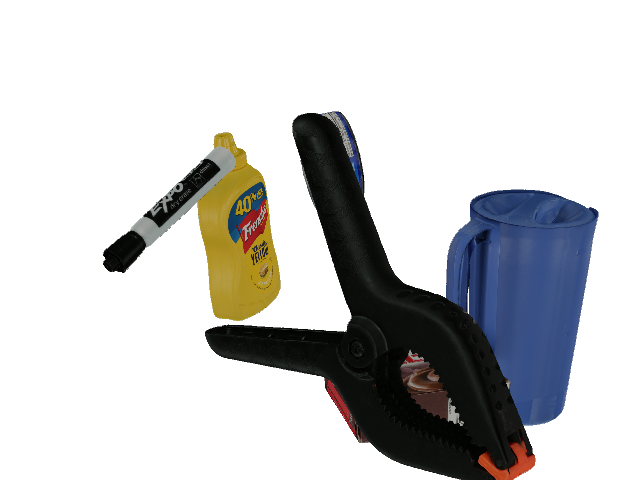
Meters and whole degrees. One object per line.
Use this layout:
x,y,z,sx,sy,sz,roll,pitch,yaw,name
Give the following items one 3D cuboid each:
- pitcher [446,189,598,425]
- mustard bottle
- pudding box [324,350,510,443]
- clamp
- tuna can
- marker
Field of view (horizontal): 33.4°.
0.212,0.074,1.155,0.149,0.243,0.145,5,19,10,pitcher
-0.088,-0.020,1.117,0.058,0.191,0.096,6,26,29,mustard bottle
0.067,0.104,0.767,0.113,0.039,0.090,-3,18,-14,pudding box
0.029,0.042,0.557,0.210,0.165,0.036,35,32,31,clamp
0.008,-0.066,0.907,0.033,0.086,0.086,-14,3,-12,tuna can
-0.100,-0.021,0.709,0.020,0.020,0.121,0,39,48,marker
